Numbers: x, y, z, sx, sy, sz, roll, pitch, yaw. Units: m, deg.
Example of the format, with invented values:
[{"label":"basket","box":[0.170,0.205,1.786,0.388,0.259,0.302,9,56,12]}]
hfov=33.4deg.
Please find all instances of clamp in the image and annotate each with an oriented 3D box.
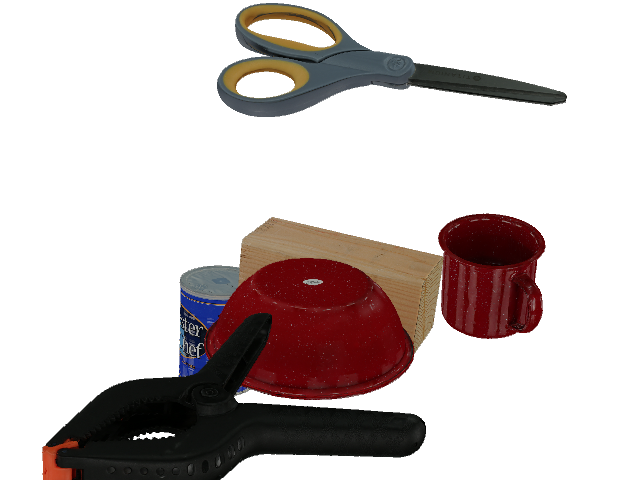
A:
[{"label":"clamp","box":[-0.067,0.098,0.625,0.209,0.036,0.165,-9,26,-31]}]

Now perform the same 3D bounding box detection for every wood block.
[{"label":"wood block","box":[0.020,0.049,1.180,0.206,0.091,0.090,14,23,17]}]

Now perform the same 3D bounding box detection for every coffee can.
[{"label":"coffee can","box":[-0.130,0.115,1.367,0.103,0.140,0.103,3,19,-1]}]

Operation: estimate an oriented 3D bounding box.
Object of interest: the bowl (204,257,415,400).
[{"label":"bowl","box":[-0.007,0.056,0.808,0.162,0.055,0.162,2,23,-1]}]

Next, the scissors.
[{"label":"scissors","box":[0.027,-0.087,0.607,0.202,0.096,0.016,25,-31,23]}]

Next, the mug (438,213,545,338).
[{"label":"mug","box":[0.156,0.039,0.945,0.093,0.081,0.117,-18,35,-25]}]
